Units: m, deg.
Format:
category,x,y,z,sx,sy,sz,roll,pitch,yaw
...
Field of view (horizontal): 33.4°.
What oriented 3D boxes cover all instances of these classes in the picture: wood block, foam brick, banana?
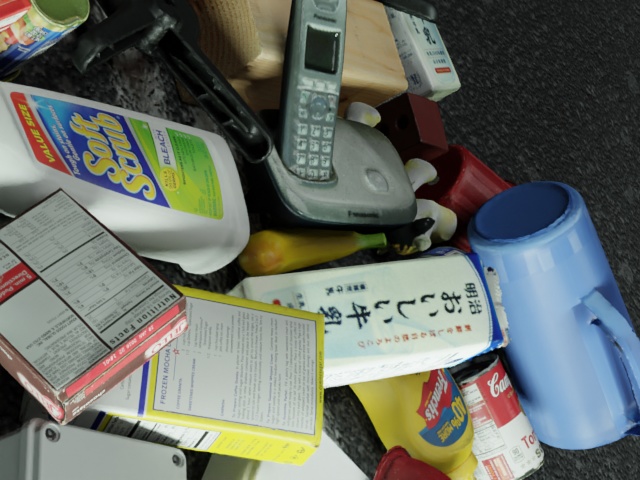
category,x,y,z,sx,sy,sz,roll,pitch,yaw
wood block,-0.026,-0.161,0.901,0.205,0.091,0.090,1,69,-54
foam brick,0.072,-0.097,1.006,0.051,0.078,0.053,12,60,-52
banana,-0.019,0.005,0.819,0.197,0.070,0.037,-13,88,-62

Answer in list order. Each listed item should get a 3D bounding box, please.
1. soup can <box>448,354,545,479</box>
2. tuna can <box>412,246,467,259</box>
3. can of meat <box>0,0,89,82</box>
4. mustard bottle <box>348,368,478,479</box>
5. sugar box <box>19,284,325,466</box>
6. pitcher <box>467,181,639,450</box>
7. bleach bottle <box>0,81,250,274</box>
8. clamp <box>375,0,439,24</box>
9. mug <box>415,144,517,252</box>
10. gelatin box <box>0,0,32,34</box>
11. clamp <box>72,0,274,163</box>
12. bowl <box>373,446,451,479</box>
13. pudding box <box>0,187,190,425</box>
category,x,y,z,sx,sy,sz,roll,pitch,yaw
soup can,0.150,0.162,0.955,0.068,0.069,0.102,-30,95,-56
tuna can,0.109,0.051,0.954,0.033,0.086,0.086,-19,84,-54
can of meat,-0.203,-0.157,0.664,0.102,0.084,0.057,58,34,-10
mustard bottle,0.077,0.132,0.883,0.191,0.058,0.096,59,36,-9
sugar box,-0.085,0.077,0.648,0.176,0.048,0.093,12,55,-15
pitcher,0.230,0.072,0.997,0.243,0.149,0.145,65,28,-29
bleach bottle,-0.159,-0.042,0.672,0.250,0.068,0.102,11,58,-48
clamp,0.016,-0.230,1.021,0.171,0.120,0.039,46,2,9
mug,0.140,-0.049,1.060,0.081,0.093,0.117,35,39,-30
gelatin box,-0.219,-0.118,0.611,0.030,0.089,0.073,58,35,-9
clamp,-0.111,-0.145,0.767,0.164,0.036,0.210,31,26,-35
bowl,0.080,0.232,0.775,0.162,0.055,0.162,-3,90,-69
pudding box,-0.142,0.033,0.590,0.114,0.039,0.089,40,58,22
